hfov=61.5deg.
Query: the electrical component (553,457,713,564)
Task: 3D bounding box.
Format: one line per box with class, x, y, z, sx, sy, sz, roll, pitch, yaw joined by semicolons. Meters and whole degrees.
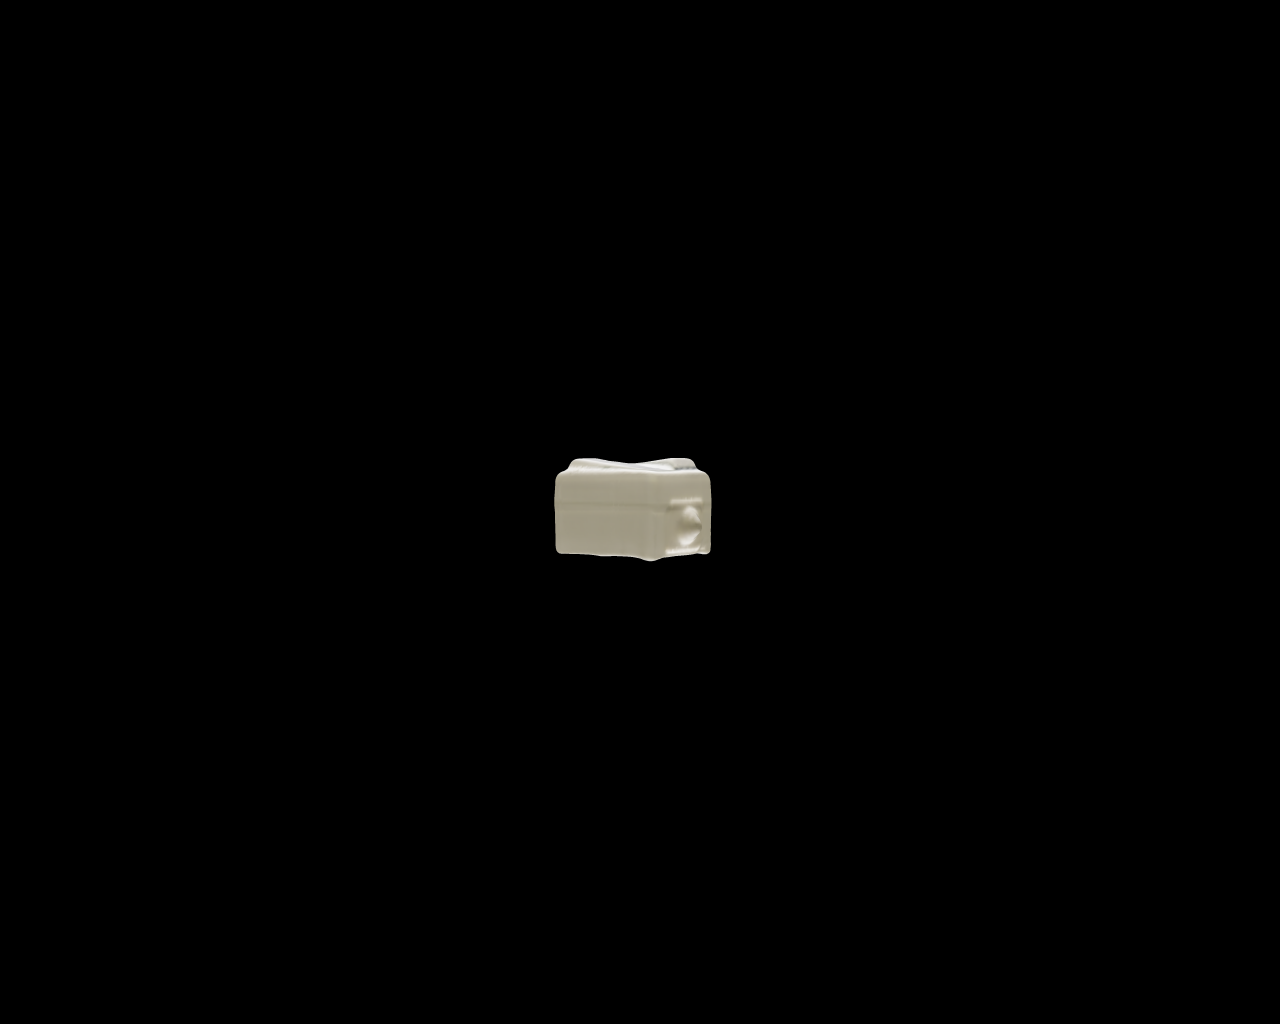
electrical component;0.001;-0.003;0.650;0.096;0.061;0.062;2;3;40
